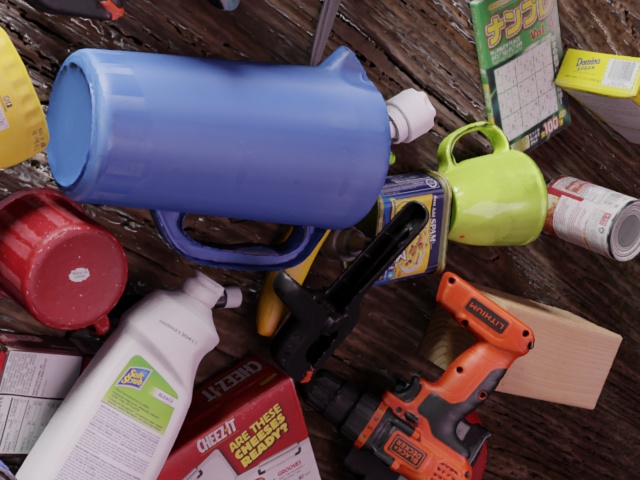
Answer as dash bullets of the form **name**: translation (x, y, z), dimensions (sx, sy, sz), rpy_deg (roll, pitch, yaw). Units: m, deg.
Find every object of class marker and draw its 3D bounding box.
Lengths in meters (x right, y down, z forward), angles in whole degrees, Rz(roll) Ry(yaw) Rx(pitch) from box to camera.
- **marker**: translation (-0.120, 0.052, 0.895), dimensions (0.120, 0.020, 0.020), rpy_deg (-3, 110, -37)

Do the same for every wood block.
- **wood block**: translation (0.216, 0.112, 1.136), dimensions (0.205, 0.090, 0.091), rpy_deg (16, 97, -40)

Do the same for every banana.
- **banana**: translation (-0.006, -0.009, 0.929), dimensions (0.037, 0.069, 0.198), rpy_deg (29, 105, -15)

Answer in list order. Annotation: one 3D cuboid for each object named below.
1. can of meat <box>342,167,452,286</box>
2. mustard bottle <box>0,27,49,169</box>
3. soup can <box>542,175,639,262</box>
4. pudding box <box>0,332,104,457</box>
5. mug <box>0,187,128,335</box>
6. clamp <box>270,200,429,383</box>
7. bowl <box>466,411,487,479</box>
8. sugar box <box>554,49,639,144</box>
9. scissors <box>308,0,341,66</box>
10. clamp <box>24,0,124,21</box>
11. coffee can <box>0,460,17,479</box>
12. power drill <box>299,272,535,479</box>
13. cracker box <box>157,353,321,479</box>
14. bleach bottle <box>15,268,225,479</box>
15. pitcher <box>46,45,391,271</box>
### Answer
- **can of meat**: translation (0.071, -0.011, 0.994), dimensions (0.083, 0.058, 0.102), rpy_deg (-11, 114, -33)
- **mustard bottle**: translation (-0.280, -0.064, 0.697), dimensions (0.191, 0.058, 0.096), rpy_deg (-32, 124, -25)
- **soup can**: translation (0.288, -0.024, 1.128), dimensions (0.068, 0.102, 0.068), rpy_deg (-15, 116, -33)
- **pudding box**: translation (-0.212, 0.124, 0.841), dimensions (0.113, 0.039, 0.090), rpy_deg (11, 101, -38)
- **mug**: translation (-0.190, 0.025, 0.788), dimensions (0.093, 0.082, 0.117), rpy_deg (-36, 126, -22)
- **clamp**: translation (-0.001, 0.061, 0.914), dimensions (0.164, 0.036, 0.210), rpy_deg (-22, 152, -41)
- **bowl**: translation (0.126, 0.237, 1.140), dimensions (0.161, 0.055, 0.162), rpy_deg (-16, 117, -33)
- **sugar box**: translation (0.330, -0.142, 1.111), dimensions (0.175, 0.093, 0.048), rpy_deg (20, 90, -46)
- **scissors**: translation (0.039, -0.246, 0.900), dimensions (0.096, 0.016, 0.202), rpy_deg (-8, 113, -36)
- **clamp**: translation (-0.200, -0.205, 0.716), dimensions (0.120, 0.039, 0.171), rpy_deg (-43, 129, -15)
- **coffee can**: translation (-0.277, 0.168, 0.739), dimensions (0.102, 0.140, 0.103), rpy_deg (-15, 117, -33)
- **power drill**: translation (0.098, 0.126, 1.007), dimensions (0.184, 0.057, 0.187), rpy_deg (35, 91, 3)
- **cracker box**: translation (-0.082, 0.234, 0.966), dimensions (0.164, 0.072, 0.213), rpy_deg (-31, 123, -26)
- **bleach bottle**: translation (-0.147, 0.139, 0.823), dimensions (0.102, 0.068, 0.251), rpy_deg (35, 84, -28)
- **pitcher**: translation (-0.078, -0.067, 0.812), dimensions (0.242, 0.145, 0.149), rpy_deg (2, 67, -35)
